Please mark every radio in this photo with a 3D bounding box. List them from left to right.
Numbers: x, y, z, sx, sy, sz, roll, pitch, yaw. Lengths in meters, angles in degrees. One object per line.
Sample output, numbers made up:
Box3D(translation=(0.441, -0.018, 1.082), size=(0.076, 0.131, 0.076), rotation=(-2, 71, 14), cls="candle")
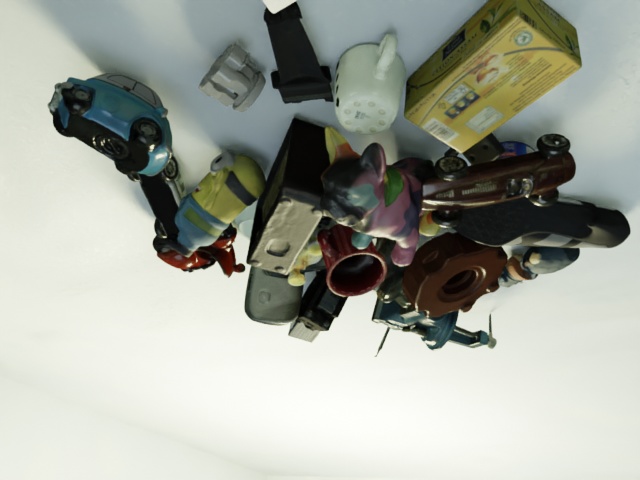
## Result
Box3D(translation=(-0.046, -0.053, 0.789), size=(0.073, 0.131, 0.229), rotation=(15, 146, -12), cls="radio")

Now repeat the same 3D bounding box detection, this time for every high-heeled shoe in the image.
Box3D(translation=(0.327, -0.027, 0.815), size=(0.249, 0.086, 0.145), rotation=(8, -177, 36), cls="high-heeled shoe")

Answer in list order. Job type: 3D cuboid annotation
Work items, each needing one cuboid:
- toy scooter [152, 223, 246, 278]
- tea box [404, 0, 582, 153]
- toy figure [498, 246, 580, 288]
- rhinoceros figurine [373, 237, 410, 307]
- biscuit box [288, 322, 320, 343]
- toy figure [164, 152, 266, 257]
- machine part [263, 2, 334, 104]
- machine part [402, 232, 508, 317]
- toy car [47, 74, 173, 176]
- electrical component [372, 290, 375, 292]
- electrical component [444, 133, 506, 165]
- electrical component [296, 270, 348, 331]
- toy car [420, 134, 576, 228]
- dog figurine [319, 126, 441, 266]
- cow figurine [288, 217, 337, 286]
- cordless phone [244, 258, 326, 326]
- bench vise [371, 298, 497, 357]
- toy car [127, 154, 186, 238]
Box3D(translation=(-0.214, 0.023, 1.002), size=(0.184, 0.075, 0.135), rotation=(-13, 132, 27), cls="toy scooter")
Box3D(translation=(0.182, -0.182, 0.592), size=(0.098, 0.068, 0.169), rotation=(26, 143, -23), cls="tea box")
Box3D(translation=(0.355, 0.038, 0.890), size=(0.064, 0.058, 0.154), rotation=(28, 148, -16), cls="toy figure")
Box3D(translation=(0.128, 0.045, 0.931), size=(0.073, 0.112, 0.190), rotation=(40, 154, 44), cls="rhinoceros figurine")
Box3D(translation=(-0.012, 0.157, 1.168), size=(0.063, 0.059, 0.202), rotation=(19, 147, -10), cls="biscuit box")
Box3D(translation=(-0.159, -0.053, 0.816), size=(0.089, 0.082, 0.180), rotation=(30, 101, -38), cls="toy figure")
Box3D(translation=(-0.029, -0.214, 0.631), size=(0.084, 0.039, 0.138), rotation=(6, 149, 16), cls="machine part")
Box3D(translation=(0.222, 0.057, 0.886), size=(0.179, 0.056, 0.179), rotation=(-14, 138, -13), cls="machine part")
Box3D(translation=(-0.264, -0.163, 0.712), size=(0.161, 0.103, 0.109), rotation=(31, 146, -21), cls="toy car")
Box3D(translation=(0.077, 0.059, 1.007), size=(0.078, 0.045, 0.102), rotation=(-13, 140, 29), cls="electrical component")
Box3D(translation=(0.205, -0.120, 0.691), size=(0.063, 0.021, 0.094), rotation=(52, 137, 6), cls="electrical component")
Box3D(translation=(0.007, 0.109, 1.006), size=(0.058, 0.115, 0.134), rotation=(29, 162, -9), cls="electrical component")
Box3D(translation=(0.222, -0.070, 0.663), size=(0.202, 0.053, 0.089), rotation=(-13, 133, -10), cls="toy car")
Box3D(translation=(0.082, -0.073, 0.682), size=(0.109, 0.191, 0.219), rotation=(30, 162, 34), cls="dog figurine")
Box3D(translation=(0.000, -0.002, 0.910), size=(0.167, 0.098, 0.068), rotation=(-31, 128, 20), cls="cow figurine")
Box3D(translation=(-0.044, 0.079, 0.976), size=(0.184, 0.146, 0.088), rotation=(-14, 147, 37), cls="cordless phone")
Box3D(translation=(0.231, 0.171, 1.072), size=(0.241, 0.129, 0.223), rotation=(21, 150, -9), cls="bench vise")
Box3D(translation=(-0.247, -0.070, 0.868), size=(0.074, 0.056, 0.201), rotation=(1, 129, 20), cls="toy car")
